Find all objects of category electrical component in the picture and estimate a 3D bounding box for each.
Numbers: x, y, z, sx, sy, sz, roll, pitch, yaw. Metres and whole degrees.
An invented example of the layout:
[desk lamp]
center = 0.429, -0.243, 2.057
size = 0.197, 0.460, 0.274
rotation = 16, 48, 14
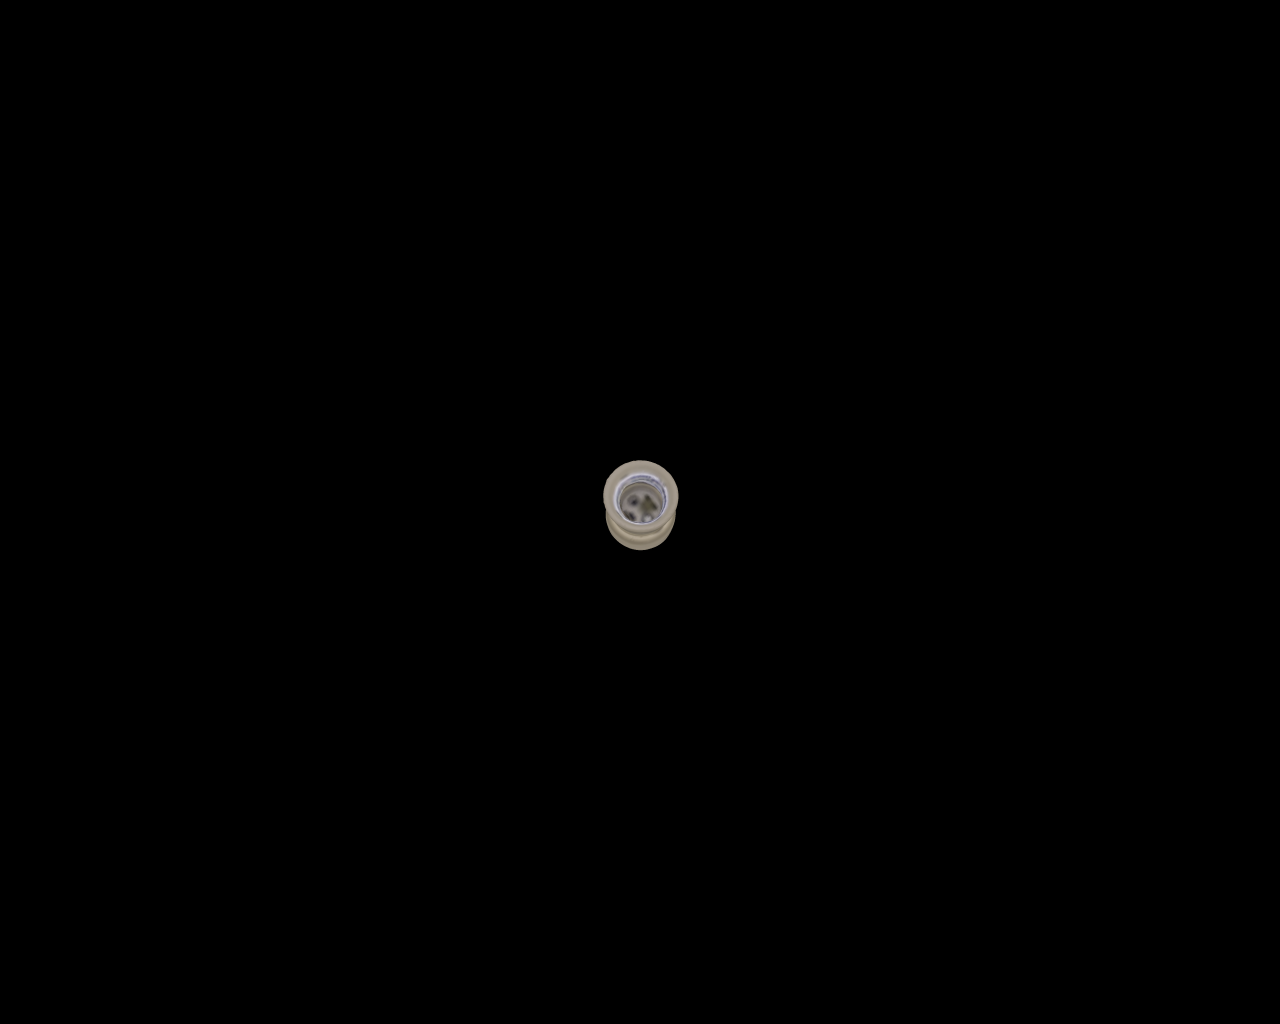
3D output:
[electrical component]
center = 0.001, -0.003, 0.650
size = 0.045, 0.045, 0.055
rotation = 0, -16, 0
